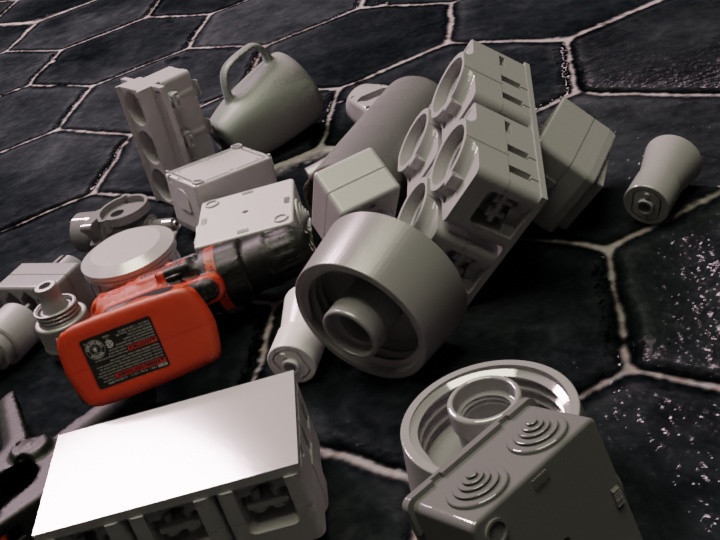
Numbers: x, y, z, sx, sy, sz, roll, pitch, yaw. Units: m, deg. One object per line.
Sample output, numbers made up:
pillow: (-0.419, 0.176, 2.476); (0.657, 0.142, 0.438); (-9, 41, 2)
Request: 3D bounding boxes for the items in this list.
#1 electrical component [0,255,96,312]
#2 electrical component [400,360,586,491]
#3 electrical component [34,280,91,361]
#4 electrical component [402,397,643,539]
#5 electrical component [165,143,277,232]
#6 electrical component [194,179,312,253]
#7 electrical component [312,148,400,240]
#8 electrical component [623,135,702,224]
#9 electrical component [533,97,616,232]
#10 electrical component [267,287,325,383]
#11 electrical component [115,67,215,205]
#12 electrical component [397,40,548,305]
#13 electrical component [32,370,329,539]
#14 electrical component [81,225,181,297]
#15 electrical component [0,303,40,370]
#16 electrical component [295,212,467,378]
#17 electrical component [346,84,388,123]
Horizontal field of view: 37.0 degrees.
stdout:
electrical component: (-0.255, 0.013, 0.916); (0.066, 0.047, 0.076); (-1, 33, 28)
electrical component: (0.074, 0.093, 0.587); (0.108, 0.060, 0.108); (-14, 29, 8)
electrical component: (-0.236, 0.038, 0.847); (0.043, 0.062, 0.043); (-14, 30, 8)
electrical component: (0.080, 0.121, 0.499); (0.100, 0.099, 0.048); (-35, 21, -28)
electrical component: (-0.117, -0.072, 0.978); (0.096, 0.061, 0.062); (-26, 29, -28)
electrical component: (-0.088, -0.029, 0.896); (0.100, 0.048, 0.099); (-15, 29, 5)
electrical component: (0.006, -0.031, 0.742); (0.047, 0.065, 0.076); (-27, 66, -18)
electrical component: (0.222, -0.065, 0.797); (0.044, 0.044, 0.065); (6, 42, 36)
electrical component: (0.156, -0.082, 0.826); (0.061, 0.061, 0.096); (35, 41, 0)
electrical component: (-0.040, 0.046, 0.750); (0.044, 0.044, 0.065); (-6, 36, 20)
electrical component: (-0.181, -0.130, 1.044); (0.063, 0.121, 0.079); (-32, 32, -29)
electrical component: (0.078, -0.079, 0.796); (0.060, 0.105, 0.186); (23, 37, -14)
electrical component: (-0.099, 0.126, 0.622); (0.150, 0.061, 0.089); (-16, 29, 3)
electrical component: (-0.186, 0.001, 0.894); (0.080, 0.051, 0.080); (-13, 30, 8)
electrical component: (-0.289, 0.060, 0.861); (0.040, 0.040, 0.078); (-1, 33, 27)
electrical component: (0.008, 0.023, 0.700); (0.108, 0.108, 0.060); (7, 43, 36)
electrical component: (0.036, -0.159, 1.055); (0.079, 0.043, 0.077); (-24, 30, -12)
